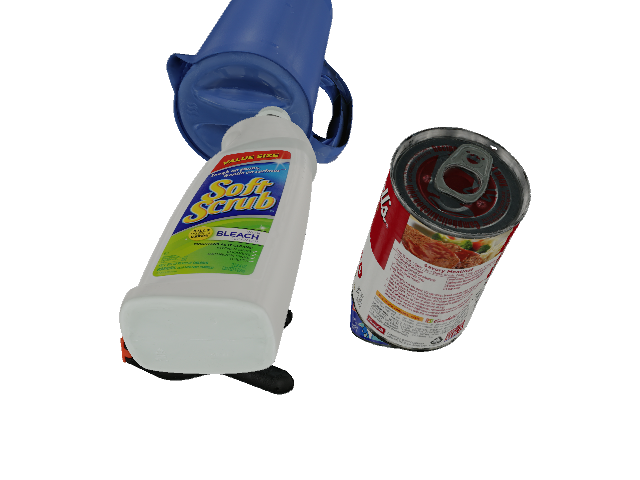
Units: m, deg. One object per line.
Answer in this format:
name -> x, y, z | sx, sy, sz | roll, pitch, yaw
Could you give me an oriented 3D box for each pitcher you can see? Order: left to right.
pitcher -> -0.047, -0.179, 1.082 | 0.145, 0.149, 0.242 | -8, 35, 17

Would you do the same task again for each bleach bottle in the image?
bleach bottle -> -0.060, -0.017, 0.753 | 0.102, 0.068, 0.250 | 0, 39, 8

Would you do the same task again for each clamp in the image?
clamp -> -0.103, 0.099, 1.035 | 0.171, 0.039, 0.120 | 7, 26, 4

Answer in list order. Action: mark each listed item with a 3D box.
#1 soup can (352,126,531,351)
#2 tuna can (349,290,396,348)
soup can -> 0.058, 0.002, 0.538 | 0.068, 0.068, 0.102 | 0, -38, -12
tuna can -> 0.068, 0.063, 0.918 | 0.086, 0.034, 0.086 | 3, 15, -1
